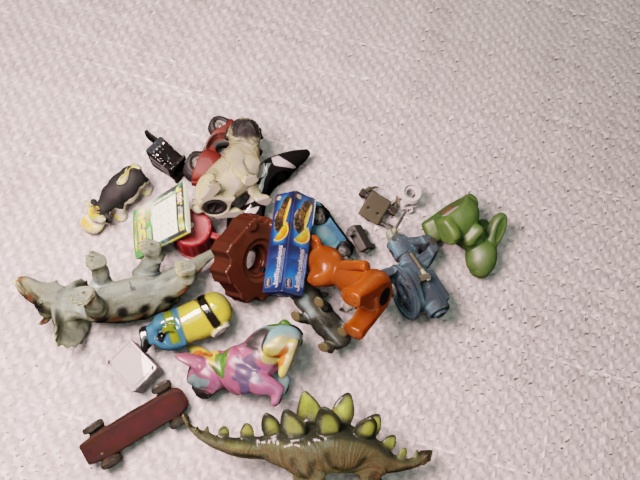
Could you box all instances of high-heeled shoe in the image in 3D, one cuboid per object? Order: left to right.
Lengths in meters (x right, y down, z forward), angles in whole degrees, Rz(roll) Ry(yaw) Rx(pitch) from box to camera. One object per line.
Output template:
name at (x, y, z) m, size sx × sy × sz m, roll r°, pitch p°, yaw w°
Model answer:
high-heeled shoe at (-0.099, -0.091, 1.159) m, size 0.249 × 0.086 × 0.145 m, roll -31°, pitch 83°, yaw -11°

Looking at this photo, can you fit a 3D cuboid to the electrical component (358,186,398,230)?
electrical component at (0.129, -0.076, 1.197) m, size 0.102 × 0.045 × 0.078 m, roll 25°, pitch 100°, yaw 5°

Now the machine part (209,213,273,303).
machine part at (-0.135, 0.038, 1.068) m, size 0.056 × 0.179 × 0.179 m, roll 11°, pitch 66°, yaw 40°

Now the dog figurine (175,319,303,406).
dog figurine at (-0.158, 0.224, 1.029) m, size 0.219 × 0.108 × 0.191 m, roll 17°, pitch 96°, yaw 4°

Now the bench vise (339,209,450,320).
bench vise at (0.149, 0.078, 1.112) m, size 0.241 × 0.128 × 0.223 m, roll -19°, pitch 73°, yaw -16°

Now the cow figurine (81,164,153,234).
cow figurine at (-0.426, -0.083, 1.109) m, size 0.068 × 0.098 × 0.167 m, roll 40°, pitch 72°, yaw 0°

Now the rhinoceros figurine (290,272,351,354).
rhinoceros figurine at (-0.005, 0.136, 1.078) m, size 0.073 × 0.112 × 0.190 m, roll -42°, pitch 81°, yaw 15°

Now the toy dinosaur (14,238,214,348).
toy dinosaur at (-0.360, 0.102, 1.039) m, size 0.405 × 0.192 × 0.131 m, roll -7°, pitch 58°, yaw -25°

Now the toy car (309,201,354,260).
toy car at (-0.002, -0.003, 1.136) m, size 0.103 × 0.109 × 0.161 m, roll -35°, pitch 90°, yaw 8°

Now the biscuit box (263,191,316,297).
biscuit box at (-0.059, 0.009, 1.042) m, size 0.059 × 0.063 × 0.202 m, roll 20°, pitch 70°, yaw -43°

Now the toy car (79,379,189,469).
toy car at (-0.344, 0.344, 1.007) m, size 0.202 × 0.053 × 0.089 m, roll -29°, pitch 94°, yaw -15°

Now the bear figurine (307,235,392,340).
bear figurine at (0.033, 0.078, 1.012) m, size 0.196 × 0.120 × 0.132 m, roll 23°, pitch 44°, yaw 30°

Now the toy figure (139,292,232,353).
toy figure at (-0.258, 0.160, 1.039) m, size 0.180 × 0.089 × 0.082 m, roll -14°, pitch 31°, yaw -11°

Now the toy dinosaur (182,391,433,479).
toy dinosaur at (-0.011, 0.378, 0.970) m, size 0.471 × 0.105 × 0.198 m, roll 3°, pitch 96°, yaw -13°

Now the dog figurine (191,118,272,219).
dog figurine at (-0.191, -0.151, 1.099) m, size 0.172 × 0.121 × 0.191 m, roll -13°, pitch 57°, yaw -3°

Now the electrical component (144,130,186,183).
electrical component at (-0.343, -0.185, 1.161) m, size 0.119 × 0.075 × 0.048 m, roll 37°, pitch 71°, yaw 3°

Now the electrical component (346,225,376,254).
electrical component at (0.087, -0.001, 1.147) m, size 0.021 × 0.094 × 0.063 m, roll -33°, pitch 75°, yaw 23°

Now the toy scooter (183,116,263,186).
toy scooter at (-0.206, -0.181, 1.177) m, size 0.135 × 0.075 × 0.184 m, roll 23°, pitch 67°, yaw 2°

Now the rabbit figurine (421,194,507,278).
rabbit figurine at (0.329, -0.003, 1.175) m, size 0.159 × 0.121 × 0.170 m, roll -36°, pitch 98°, yaw -22°
